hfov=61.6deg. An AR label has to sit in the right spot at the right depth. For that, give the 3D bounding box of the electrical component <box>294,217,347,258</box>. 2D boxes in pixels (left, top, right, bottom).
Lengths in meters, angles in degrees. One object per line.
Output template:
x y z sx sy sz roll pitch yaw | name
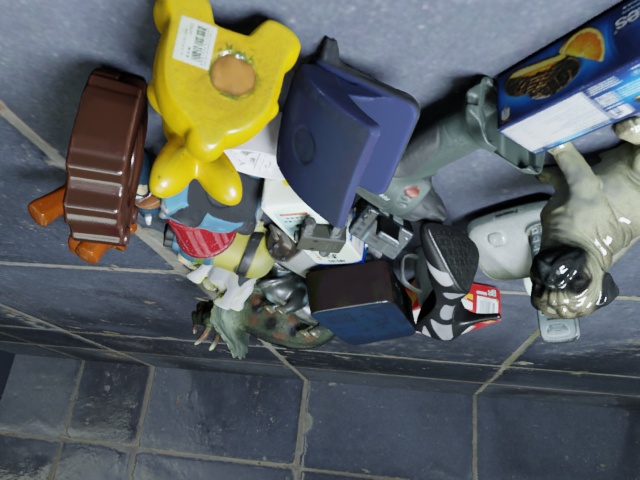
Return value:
-0.001 -0.002 0.673 0.063 0.021 0.094 6 156 -9 | electrical component

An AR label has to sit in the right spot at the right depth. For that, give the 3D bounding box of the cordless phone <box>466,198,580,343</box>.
0.273 0.047 0.706 0.088 0.184 0.147 20 155 -39 | cordless phone

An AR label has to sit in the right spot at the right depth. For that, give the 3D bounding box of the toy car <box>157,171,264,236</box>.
-0.142 -0.068 0.670 0.103 0.109 0.161 18 -179 39 | toy car

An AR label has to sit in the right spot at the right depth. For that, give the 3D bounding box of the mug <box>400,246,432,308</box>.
0.184 0.065 0.878 0.109 0.107 0.081 11 156 -16 | mug

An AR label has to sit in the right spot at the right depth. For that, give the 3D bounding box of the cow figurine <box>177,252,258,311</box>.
-0.180 0.043 0.943 0.168 0.098 0.068 37 -176 28 | cow figurine

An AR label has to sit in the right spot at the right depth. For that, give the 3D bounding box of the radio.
0.075 0.109 0.885 0.131 0.073 0.229 -13 155 16 | radio

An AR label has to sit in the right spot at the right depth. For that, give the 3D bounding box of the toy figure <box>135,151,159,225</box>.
-0.240 -0.073 0.715 0.058 0.064 0.154 -3 157 0 | toy figure

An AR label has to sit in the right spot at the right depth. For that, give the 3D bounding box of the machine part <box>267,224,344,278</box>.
-0.008 0.028 0.883 0.079 0.079 0.243 -8 154 33 | machine part

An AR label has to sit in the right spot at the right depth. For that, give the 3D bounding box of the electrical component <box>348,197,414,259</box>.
0.079 -0.015 0.679 0.075 0.119 0.047 29 119 -12 | electrical component

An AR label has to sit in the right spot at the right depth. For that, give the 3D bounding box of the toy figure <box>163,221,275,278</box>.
-0.160 0.009 0.862 0.180 0.089 0.082 11 166 -16 | toy figure

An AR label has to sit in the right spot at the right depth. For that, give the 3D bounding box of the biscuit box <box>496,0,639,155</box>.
0.237 -0.139 0.418 0.059 0.063 0.203 21 154 -30 | biscuit box

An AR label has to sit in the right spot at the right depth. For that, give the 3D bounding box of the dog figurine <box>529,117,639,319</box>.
0.302 -0.010 0.548 0.172 0.190 0.121 -8 154 28 | dog figurine

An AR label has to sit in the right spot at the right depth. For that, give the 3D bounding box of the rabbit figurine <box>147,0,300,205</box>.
-0.100 -0.114 0.495 0.122 0.162 0.173 3 179 -25 | rabbit figurine

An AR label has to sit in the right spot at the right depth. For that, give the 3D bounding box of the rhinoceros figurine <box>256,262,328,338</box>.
-0.045 0.091 0.959 0.190 0.112 0.073 43 162 -8 | rhinoceros figurine

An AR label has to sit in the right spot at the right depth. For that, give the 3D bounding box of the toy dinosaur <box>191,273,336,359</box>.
-0.056 0.149 1.045 0.405 0.192 0.131 8 160 -1 | toy dinosaur

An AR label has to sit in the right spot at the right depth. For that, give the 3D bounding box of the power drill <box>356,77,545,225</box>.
0.128 -0.084 0.582 0.232 0.086 0.207 23 160 -35 | power drill

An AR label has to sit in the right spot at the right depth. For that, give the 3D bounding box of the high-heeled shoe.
0.154 0.062 0.755 0.145 0.086 0.248 -10 133 38 | high-heeled shoe

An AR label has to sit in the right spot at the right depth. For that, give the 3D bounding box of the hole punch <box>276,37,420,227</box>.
0.011 -0.088 0.481 0.116 0.092 0.142 30 134 13 | hole punch

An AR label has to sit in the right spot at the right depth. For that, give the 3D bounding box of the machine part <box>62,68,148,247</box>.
-0.214 -0.081 0.553 0.056 0.179 0.179 9 158 -14 | machine part

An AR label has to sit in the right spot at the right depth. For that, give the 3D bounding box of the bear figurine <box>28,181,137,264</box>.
-0.351 -0.020 0.807 0.120 0.132 0.196 43 144 -10 | bear figurine
